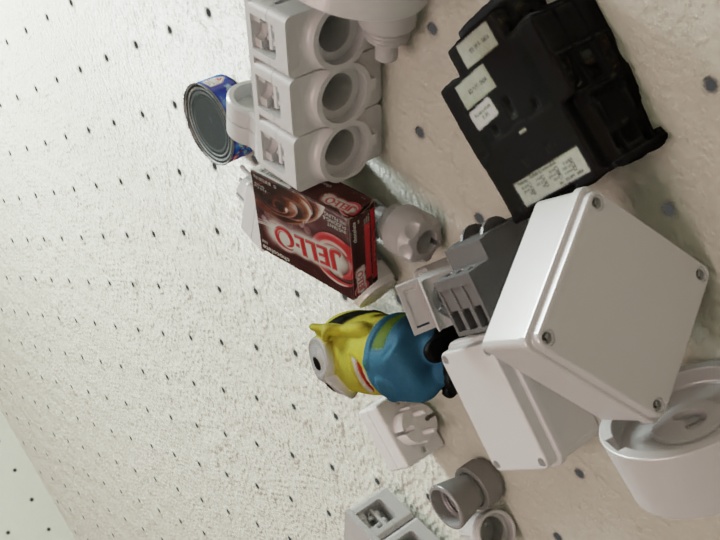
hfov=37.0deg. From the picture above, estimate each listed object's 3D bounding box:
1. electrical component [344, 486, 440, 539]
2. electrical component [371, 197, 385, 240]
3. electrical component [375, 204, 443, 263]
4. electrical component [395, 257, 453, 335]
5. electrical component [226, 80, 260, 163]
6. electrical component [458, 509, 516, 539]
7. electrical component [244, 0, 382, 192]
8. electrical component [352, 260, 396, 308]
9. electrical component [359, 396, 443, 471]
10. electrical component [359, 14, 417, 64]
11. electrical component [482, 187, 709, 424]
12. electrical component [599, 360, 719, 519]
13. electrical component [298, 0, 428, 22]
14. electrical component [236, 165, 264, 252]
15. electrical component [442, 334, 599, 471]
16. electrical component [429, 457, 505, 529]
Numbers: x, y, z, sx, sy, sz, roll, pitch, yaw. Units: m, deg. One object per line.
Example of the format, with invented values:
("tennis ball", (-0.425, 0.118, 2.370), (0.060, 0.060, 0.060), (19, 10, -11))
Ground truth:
("electrical component", (0.054, 0.308, 1.114), (0.150, 0.062, 0.089), (39, 143, 34))
("electrical component", (-0.004, -0.048, 0.938), (0.046, 0.040, 0.040), (27, 135, 52))
("electrical component", (0.035, -0.034, 0.884), (0.062, 0.043, 0.043), (33, 139, 43))
("electrical component", (0.071, 0.015, 0.840), (0.064, 0.081, 0.042), (-119, 8, -80))
("electrical component", (-0.070, -0.107, 0.977), (0.138, 0.052, 0.073), (42, 145, 30))
("electrical component", (0.115, 0.239, 0.989), (0.040, 0.040, 0.046), (63, 156, -1))
("electrical component", (-0.032, -0.148, 0.847), (0.062, 0.089, 0.150), (35, 141, 38))
("electrical component", (0.000, 0.000, 0.964), (0.055, 0.045, 0.045), (53, 149, 13))
("electrical component", (0.047, 0.146, 1.008), (0.065, 0.047, 0.077), (61, 150, 1))
("electrical component", (0.020, -0.182, 0.786), (0.043, 0.043, 0.062), (40, 145, 33))
("electrical component", (0.145, 0.023, 0.658), (0.109, 0.108, 0.056), (31, 161, -21))
("electrical component", (0.212, 0.110, 0.671), (0.108, 0.108, 0.060), (-1, 119, 57))
("electrical component", (0.000, -0.222, 0.726), (0.108, 0.108, 0.060), (43, 139, 29))
("electrical component", (-0.095, -0.071, 1.050), (0.076, 0.047, 0.065), (47, 147, 24))
("electrical component", (0.123, 0.096, 0.840), (0.078, 0.057, 0.113), (-22, 95, 60))
("electrical component", (0.097, 0.200, 0.967), (0.045, 0.055, 0.045), (37, 142, 36))
